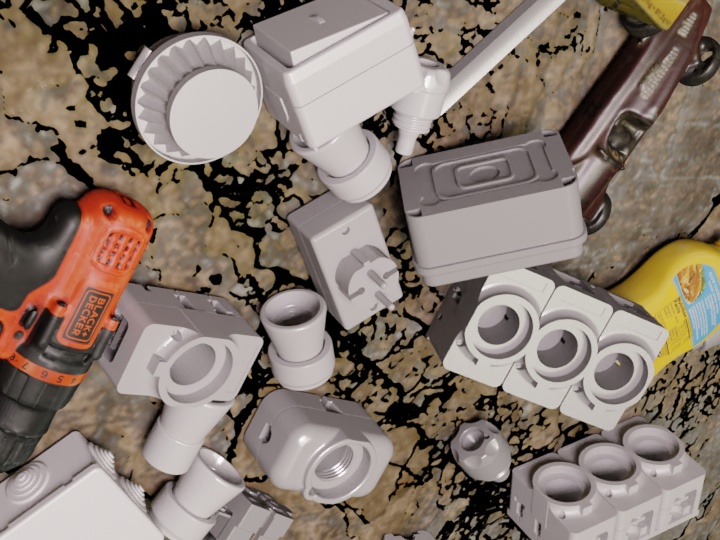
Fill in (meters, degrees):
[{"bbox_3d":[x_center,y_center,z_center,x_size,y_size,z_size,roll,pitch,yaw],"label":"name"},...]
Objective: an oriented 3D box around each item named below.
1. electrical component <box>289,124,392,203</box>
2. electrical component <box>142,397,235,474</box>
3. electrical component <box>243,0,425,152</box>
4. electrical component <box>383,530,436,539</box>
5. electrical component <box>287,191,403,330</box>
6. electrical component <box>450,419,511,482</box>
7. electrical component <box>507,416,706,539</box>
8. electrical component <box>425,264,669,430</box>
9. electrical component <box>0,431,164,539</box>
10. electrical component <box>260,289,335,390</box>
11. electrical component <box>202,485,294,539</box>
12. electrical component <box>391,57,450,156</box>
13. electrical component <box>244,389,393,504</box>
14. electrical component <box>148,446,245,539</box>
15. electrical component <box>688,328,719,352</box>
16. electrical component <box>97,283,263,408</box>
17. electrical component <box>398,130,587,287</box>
[{"bbox_3d":[-0.011,-0.074,0.668,0.045,0.045,0.055,-45,133,-1],"label":"electrical component"},{"bbox_3d":[-0.117,0.102,0.713,0.044,0.044,0.065,15,113,-39],"label":"electrical component"},{"bbox_3d":[-0.010,-0.126,0.624,0.096,0.062,0.061,-32,131,-13],"label":"electrical component"},{"bbox_3d":[0.051,0.268,0.893,0.050,0.089,0.055,4,115,-35],"label":"electrical component"},{"bbox_3d":[0.000,0.000,0.700,0.047,0.076,0.083,-31,130,-13],"label":"electrical component"},{"bbox_3d":[0.104,0.154,0.888,0.043,0.043,0.062,-42,133,-4],"label":"electrical component"},{"bbox_3d":[0.219,0.195,0.957,0.150,0.089,0.061,-17,126,-24],"label":"electrical component"},{"bbox_3d":[0.139,0.049,0.797,0.150,0.061,0.089,22,105,-17],"label":"electrical component"},{"bbox_3d":[-0.191,0.164,0.697,0.100,0.048,0.099,-36,131,-9],"label":"electrical component"},{"bbox_3d":[-0.041,0.047,0.724,0.045,0.045,0.055,-23,129,-20],"label":"electrical component"},{"bbox_3d":[-0.087,0.190,0.784,0.066,0.048,0.055,33,90,-42],"label":"electrical component"},{"bbox_3d":[0.035,-0.103,0.687,0.035,0.035,0.061,-3,121,-32],"label":"electrical component"},{"bbox_3d":[-0.027,0.128,0.774,0.095,0.059,0.053,16,108,-39],"label":"electrical component"},{"bbox_3d":[-0.114,0.157,0.745,0.055,0.045,0.045,-51,132,5],"label":"electrical component"},{"bbox_3d":[0.299,0.057,0.961,0.061,0.035,0.035,-23,128,-17],"label":"electrical component"},{"bbox_3d":[-0.112,0.048,0.663,0.089,0.056,0.050,11,113,-45],"label":"electrical component"},{"bbox_3d":[0.086,-0.040,0.708,0.113,0.078,0.057,-12,125,5],"label":"electrical component"}]
